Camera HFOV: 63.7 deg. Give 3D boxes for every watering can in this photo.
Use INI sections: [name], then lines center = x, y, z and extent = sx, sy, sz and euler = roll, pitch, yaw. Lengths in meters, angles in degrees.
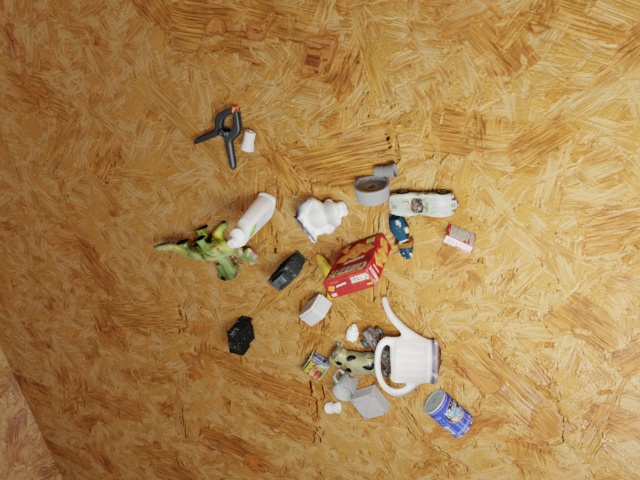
[watering can]
center = 0.300, 0.366, 1.751
extent = 0.224, 0.346, 0.104
euler = 2, 6, 3

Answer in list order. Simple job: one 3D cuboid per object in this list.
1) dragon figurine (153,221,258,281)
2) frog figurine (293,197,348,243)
[dragon figurine]
center = -0.400, 0.067, 1.891
extent = 0.408, 0.239, 0.125
euler = -13, 31, 29
[frog figurine]
center = 0.005, -0.083, 1.654
extent = 0.160, 0.137, 0.122
euler = -37, 2, -3
